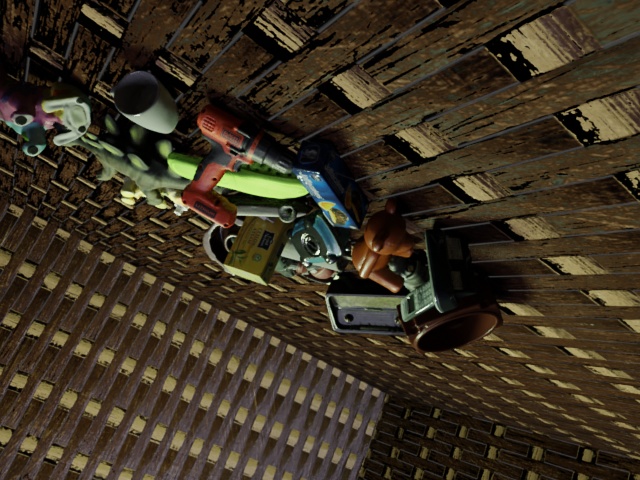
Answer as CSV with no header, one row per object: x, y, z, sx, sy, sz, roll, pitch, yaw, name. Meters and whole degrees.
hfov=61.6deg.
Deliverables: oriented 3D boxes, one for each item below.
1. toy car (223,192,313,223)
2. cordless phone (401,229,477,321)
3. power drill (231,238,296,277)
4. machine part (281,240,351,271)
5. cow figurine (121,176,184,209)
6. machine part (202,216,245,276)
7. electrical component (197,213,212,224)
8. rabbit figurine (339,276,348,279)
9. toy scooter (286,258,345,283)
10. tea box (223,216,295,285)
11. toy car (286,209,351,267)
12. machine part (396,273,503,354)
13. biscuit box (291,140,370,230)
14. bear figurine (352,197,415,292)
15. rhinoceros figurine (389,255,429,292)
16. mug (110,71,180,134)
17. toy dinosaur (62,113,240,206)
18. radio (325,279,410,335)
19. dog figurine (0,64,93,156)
-0.115,-0.072,1.090,0.202,0.053,0.089,2,-163,19,toy car
0.203,0.074,1.020,0.089,0.146,0.184,6,155,-20,cordless phone
-0.180,0.031,1.499,0.207,0.086,0.231,21,160,18,power drill
-0.016,0.019,1.268,0.244,0.079,0.079,15,160,27,machine part
-0.392,-0.131,1.307,0.167,0.098,0.068,7,157,-9,cow figurine
-0.206,0.005,1.356,0.180,0.056,0.179,10,120,16,machine part
-0.287,-0.076,1.387,0.078,0.045,0.102,34,166,25,electrical component
0.094,0.177,1.492,0.159,0.121,0.170,33,159,-33,rabbit figurine
0.005,0.072,1.396,0.135,0.075,0.184,25,161,-26,toy scooter
-0.136,0.006,1.229,0.098,0.169,0.068,15,160,18,tea box
0.010,-0.010,1.103,0.109,0.103,0.162,61,148,-3,toy car
0.278,0.163,1.145,0.201,0.087,0.200,-24,145,11,machine part
0.022,-0.091,0.937,0.059,0.063,0.202,11,159,31,biscuit box
0.133,0.009,1.007,0.132,0.120,0.196,22,157,-6,bear figurine
0.211,0.079,1.186,0.112,0.073,0.190,17,163,41,rhinoceros figurine
-0.298,-0.227,0.920,0.110,0.081,0.107,12,168,17,mug
-0.370,-0.161,1.155,0.472,0.105,0.198,17,159,8,toy dinosaur
0.136,0.168,1.346,0.230,0.073,0.130,1,121,18,radio
-0.580,-0.283,1.073,0.219,0.191,0.108,47,153,27,dog figurine
